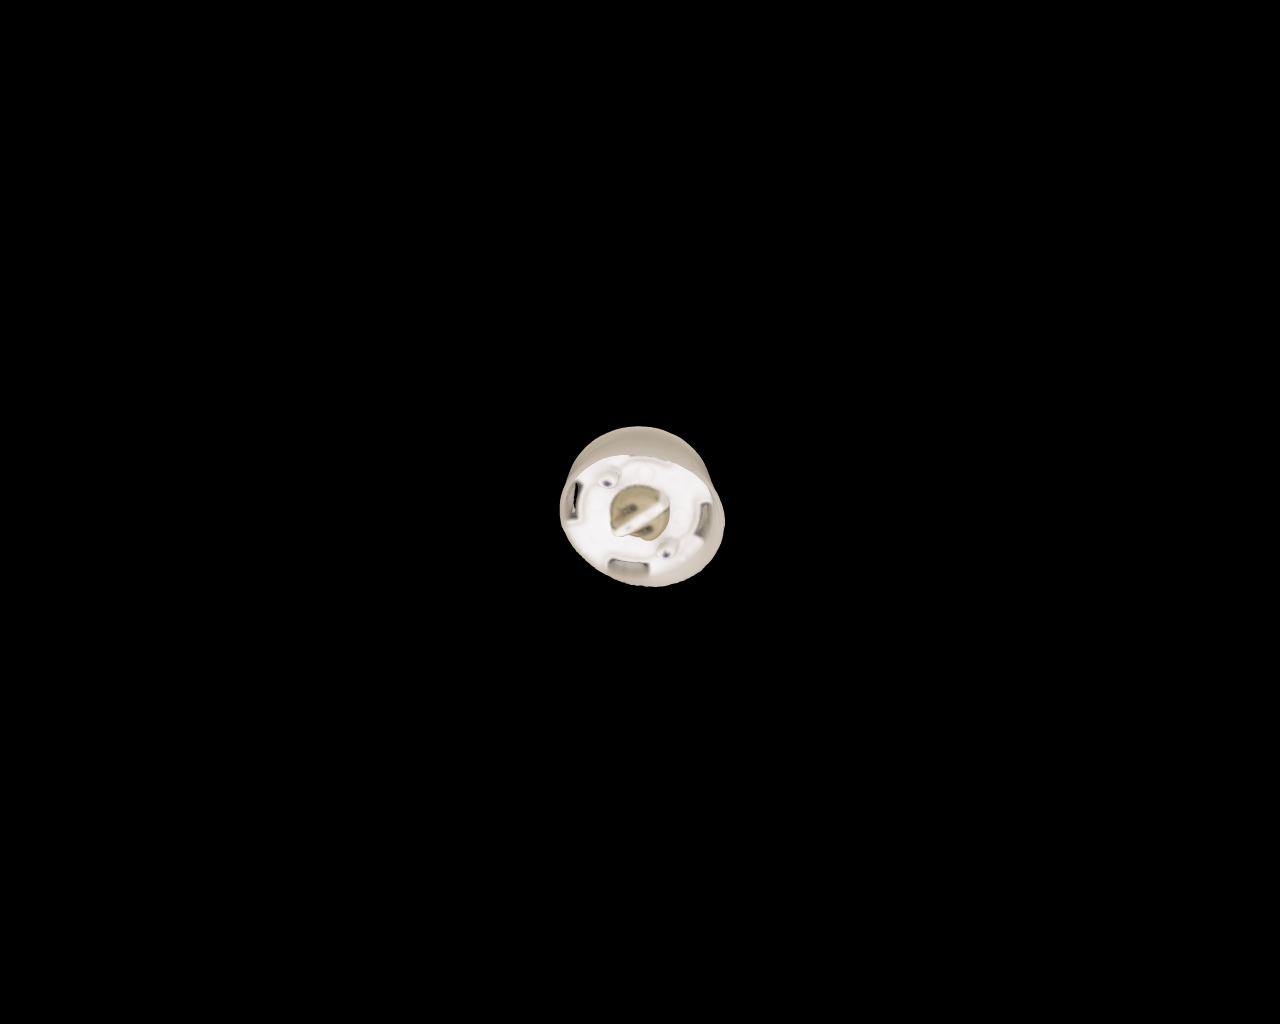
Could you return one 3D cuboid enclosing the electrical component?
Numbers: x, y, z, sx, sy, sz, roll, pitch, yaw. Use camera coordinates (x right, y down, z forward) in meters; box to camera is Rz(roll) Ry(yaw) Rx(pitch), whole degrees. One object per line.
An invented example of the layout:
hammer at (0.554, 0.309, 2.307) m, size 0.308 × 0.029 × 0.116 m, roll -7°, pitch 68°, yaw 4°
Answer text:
electrical component at (0.001, -0.003, 0.650) m, size 0.099 × 0.099 × 0.064 m, roll 0°, pitch 28°, yaw 0°
